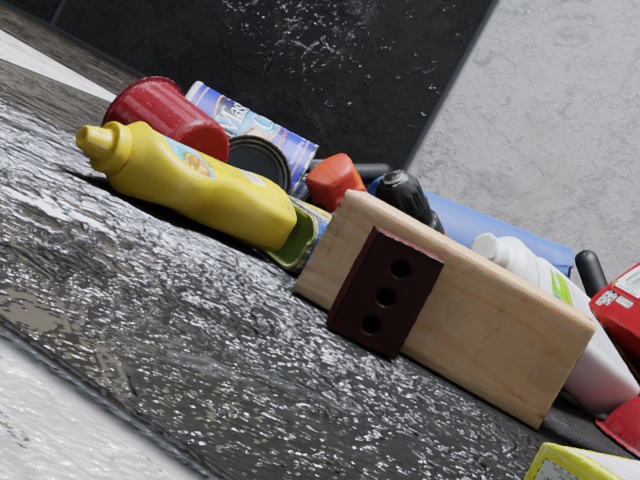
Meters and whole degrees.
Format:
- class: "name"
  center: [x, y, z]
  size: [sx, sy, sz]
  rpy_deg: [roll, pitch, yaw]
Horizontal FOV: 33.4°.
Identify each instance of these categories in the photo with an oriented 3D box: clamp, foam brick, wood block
- class: "clamp"
  center: [0.014, -0.080, 1.297]
  size: [0.120, 0.039, 0.171]
  rpy_deg: [-12, -3, 19]
- class: "foam brick"
  center: [0.045, 0.036, 0.750]
  size: [0.053, 0.078, 0.051]
  rpy_deg: [26, 6, -4]
- class: "wood block"
  center: [0.095, 0.049, 0.819]
  size: [0.206, 0.090, 0.090]
  rpy_deg: [30, 6, 9]
- class: "clamp"
  center: [0.318, 0.118, 1.131]
  size: [0.210, 0.036, 0.164]
  rpy_deg: [-93, 160, -59]

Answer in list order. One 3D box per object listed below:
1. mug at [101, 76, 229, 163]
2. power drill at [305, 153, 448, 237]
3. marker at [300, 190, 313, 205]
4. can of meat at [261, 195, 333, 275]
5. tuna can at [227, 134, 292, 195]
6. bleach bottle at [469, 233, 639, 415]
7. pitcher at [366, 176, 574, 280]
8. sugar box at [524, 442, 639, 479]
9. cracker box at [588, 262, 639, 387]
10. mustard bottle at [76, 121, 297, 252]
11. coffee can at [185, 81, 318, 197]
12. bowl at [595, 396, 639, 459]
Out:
- class: "mug"
  center: [-0.134, -0.080, 0.964]
  size: [0.082, 0.093, 0.117]
  rpy_deg: [38, -26, 34]
- class: "power drill"
  center: [0.058, -0.014, 1.002]
  size: [0.188, 0.057, 0.184]
  rpy_deg: [42, -20, 52]
- class: "marker"
  center: [-0.007, -0.045, 1.116]
  size: [0.020, 0.121, 0.020]
  rpy_deg: [20, 47, -23]
- class: "can of meat"
  center: [-0.006, 0.001, 0.939]
  size: [0.083, 0.057, 0.102]
  rpy_deg: [22, 8, -39]
- class: "tuna can"
  center: [-0.070, -0.058, 1.022]
  size: [0.086, 0.086, 0.034]
  rpy_deg: [28, 4, -4]
- class: "bleach bottle"
  center: [0.203, 0.063, 0.953]
  size: [0.250, 0.068, 0.102]
  rpy_deg: [41, 29, -40]
- class: "pitcher"
  center: [0.148, 0.026, 1.205]
  size: [0.242, 0.149, 0.145]
  rpy_deg: [24, 22, -12]
- class: "sugar box"
  center: [0.172, 0.146, 0.525]
  size: [0.093, 0.048, 0.176]
  rpy_deg: [31, 2, 38]
- class: "cracker box"
  center: [0.295, 0.128, 0.759]
  size: [0.213, 0.072, 0.164]
  rpy_deg: [56, -1, -15]
- class: "mustard bottle"
  center: [-0.113, -0.050, 0.861]
  size: [0.191, 0.058, 0.096]
  rpy_deg: [24, 12, -41]
- class: "coffee can"
  center: [-0.087, -0.084, 1.089]
  size: [0.140, 0.103, 0.103]
  rpy_deg: [28, 5, -4]
- class: "bowl"
  center: [0.330, 0.182, 0.951]
  size: [0.162, 0.055, 0.162]
  rpy_deg: [28, 6, -3]
